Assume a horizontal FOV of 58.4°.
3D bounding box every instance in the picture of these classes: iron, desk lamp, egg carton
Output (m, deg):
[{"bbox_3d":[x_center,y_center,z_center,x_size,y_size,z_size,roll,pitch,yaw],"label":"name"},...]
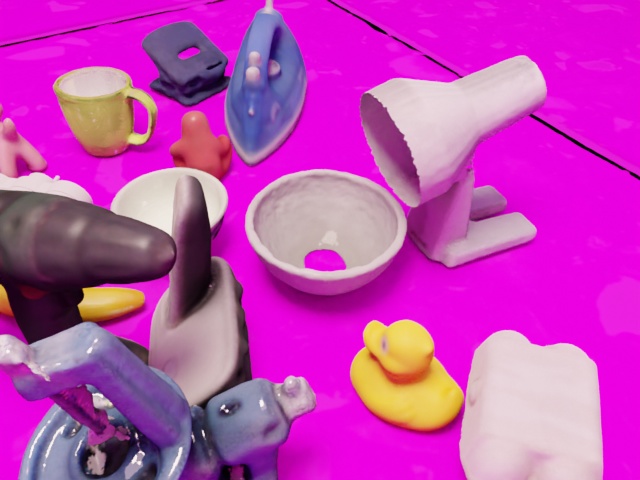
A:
[{"bbox_3d":[-0.081,-0.235,0.803,0.118,0.141,0.258,3,44,1],"label":"iron"},{"bbox_3d":[0.142,-0.081,0.601,0.203,0.214,0.117,-16,47,-18],"label":"desk lamp"},{"bbox_3d":[0.172,0.144,0.470,0.107,0.069,0.150,12,44,10],"label":"egg carton"}]

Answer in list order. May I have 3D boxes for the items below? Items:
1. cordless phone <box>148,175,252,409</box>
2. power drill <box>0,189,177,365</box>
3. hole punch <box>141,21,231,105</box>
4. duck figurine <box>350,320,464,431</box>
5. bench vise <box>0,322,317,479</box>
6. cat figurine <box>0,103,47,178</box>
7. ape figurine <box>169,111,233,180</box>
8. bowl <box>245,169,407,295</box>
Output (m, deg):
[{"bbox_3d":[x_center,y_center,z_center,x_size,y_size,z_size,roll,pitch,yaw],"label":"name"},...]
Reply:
[{"bbox_3d":[-0.106,0.053,0.469,0.094,0.185,0.147,-9,45,-11],"label":"cordless phone"},{"bbox_3d":[-0.203,0.046,0.455,0.229,0.208,0.076,14,45,12],"label":"power drill"},{"bbox_3d":[-0.200,-0.273,0.874,0.100,0.091,0.109,28,49,25],"label":"hole punch"},{"bbox_3d":[0.077,0.108,0.492,0.104,0.086,0.078,28,49,25],"label":"duck figurine"},{"bbox_3d":[-0.112,0.111,0.383,0.208,0.220,0.121,-27,51,-27],"label":"bench vise"},{"bbox_3d":[-0.414,-0.146,0.711,0.127,0.118,0.067,28,49,24],"label":"cat figurine"},{"bbox_3d":[-0.150,-0.120,0.716,0.078,0.092,0.076,-1,44,-3],"label":"ape figurine"},{"bbox_3d":[0.006,0.002,0.608,0.167,0.075,0.167,1,44,-1],"label":"bowl"}]
